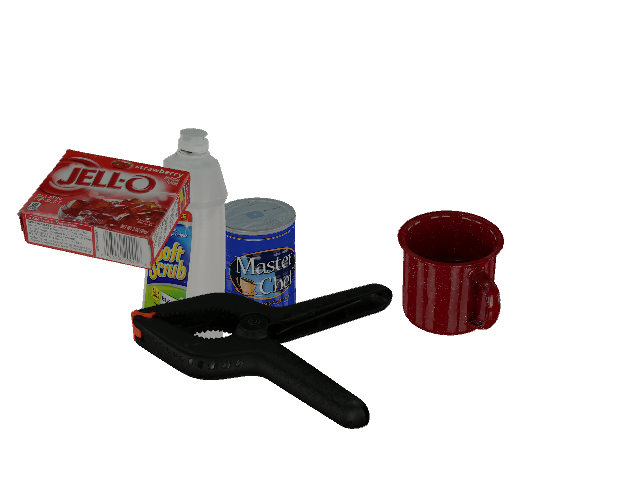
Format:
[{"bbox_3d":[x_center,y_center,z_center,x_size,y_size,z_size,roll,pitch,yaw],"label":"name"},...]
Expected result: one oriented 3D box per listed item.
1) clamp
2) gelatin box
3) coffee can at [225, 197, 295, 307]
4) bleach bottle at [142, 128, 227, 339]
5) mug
[{"bbox_3d":[-0.045,0.074,0.852,0.210,0.036,0.164,9,33,14],"label":"clamp"},{"bbox_3d":[-0.137,-0.022,0.688,0.089,0.030,0.073,12,40,10],"label":"gelatin box"},{"bbox_3d":[-0.082,0.029,1.371,0.103,0.140,0.103,0,26,0],"label":"coffee can"},{"bbox_3d":[-0.145,0.001,1.140,0.103,0.251,0.067,26,32,37],"label":"bleach bottle"},{"bbox_3d":[0.121,0.036,0.950,0.093,0.081,0.117,-18,36,-25],"label":"mug"}]
